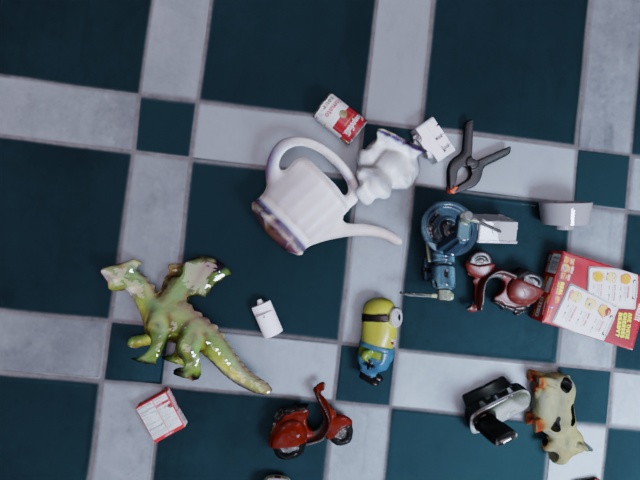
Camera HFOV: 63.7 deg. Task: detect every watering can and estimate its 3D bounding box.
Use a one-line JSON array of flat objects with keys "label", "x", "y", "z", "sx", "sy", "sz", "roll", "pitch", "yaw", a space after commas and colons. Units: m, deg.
[{"label": "watering can", "x": 0.003, "y": -0.055, "z": 1.101, "sx": 0.225, "sy": 0.346, "sz": 0.104, "roll": -44, "pitch": 10, "yaw": -6}]

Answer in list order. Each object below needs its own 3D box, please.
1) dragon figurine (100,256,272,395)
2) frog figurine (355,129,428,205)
[{"label": "dragon figurine", "x": -0.265, "y": 0.152, "z": 1.079, "sx": 0.410, "sy": 0.245, "sz": 0.121, "roll": 18, "pitch": -11, "yaw": -4}, {"label": "frog figurine", "x": 0.138, "y": -0.144, "z": 1.105, "sx": 0.136, "sy": 0.159, "sz": 0.124, "roll": 26, "pitch": 4, "yaw": -19}]
